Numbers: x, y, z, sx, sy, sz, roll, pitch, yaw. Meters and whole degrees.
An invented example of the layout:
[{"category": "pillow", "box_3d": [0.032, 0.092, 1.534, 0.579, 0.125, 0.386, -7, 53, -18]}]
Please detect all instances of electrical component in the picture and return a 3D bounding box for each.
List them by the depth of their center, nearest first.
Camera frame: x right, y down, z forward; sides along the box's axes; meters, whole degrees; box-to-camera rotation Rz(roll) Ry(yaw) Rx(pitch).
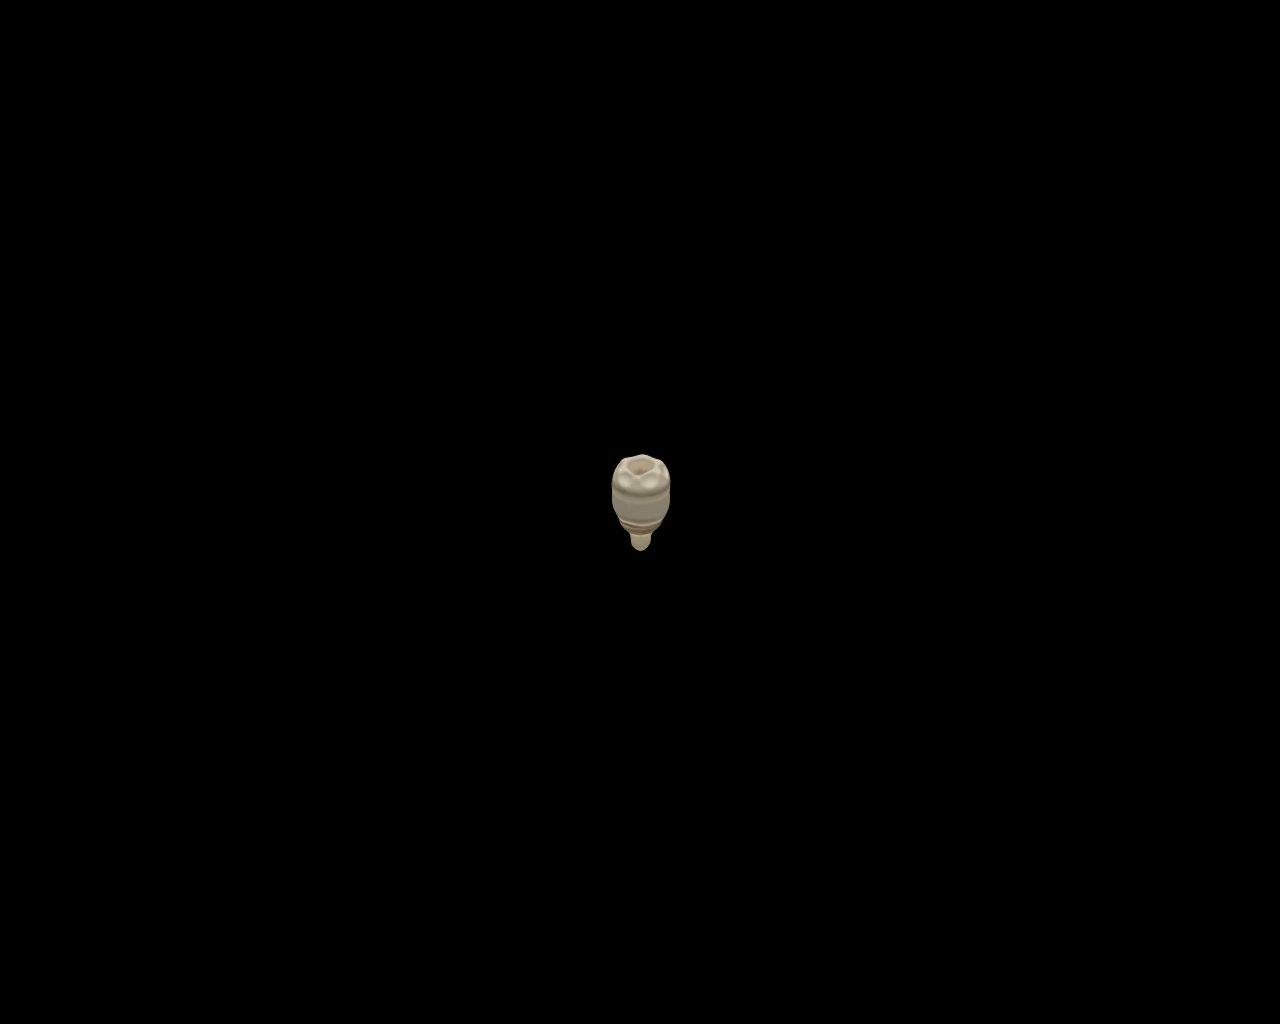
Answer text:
[{"category": "electrical component", "box_3d": [0.001, -0.003, 0.650, 0.035, 0.061, 0.035, 0, 32, 0]}]
